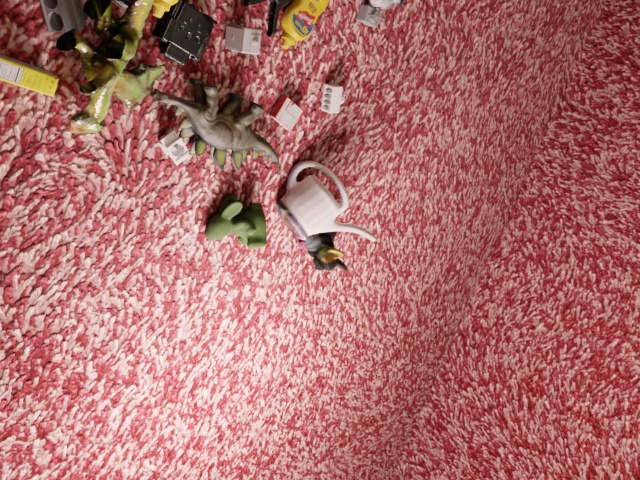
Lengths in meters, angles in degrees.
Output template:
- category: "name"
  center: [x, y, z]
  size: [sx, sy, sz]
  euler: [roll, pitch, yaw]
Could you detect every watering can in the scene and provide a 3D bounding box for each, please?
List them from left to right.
- category: "watering can"
  center: [0.005, -0.082, 1.628]
  size: [0.225, 0.104, 0.347]
  euler: [-38, 93, -3]

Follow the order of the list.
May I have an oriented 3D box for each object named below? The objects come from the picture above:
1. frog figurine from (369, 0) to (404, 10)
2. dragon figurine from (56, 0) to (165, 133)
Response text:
- category: "frog figurine"
  center: [0.173, -0.770, 1.545]
  size: [0.159, 0.125, 0.134]
  euler: [8, 120, -10]
- category: "dragon figurine"
  center: [-0.407, -0.388, 1.090]
  size: [0.411, 0.122, 0.241]
  euler: [-52, 175, -3]
